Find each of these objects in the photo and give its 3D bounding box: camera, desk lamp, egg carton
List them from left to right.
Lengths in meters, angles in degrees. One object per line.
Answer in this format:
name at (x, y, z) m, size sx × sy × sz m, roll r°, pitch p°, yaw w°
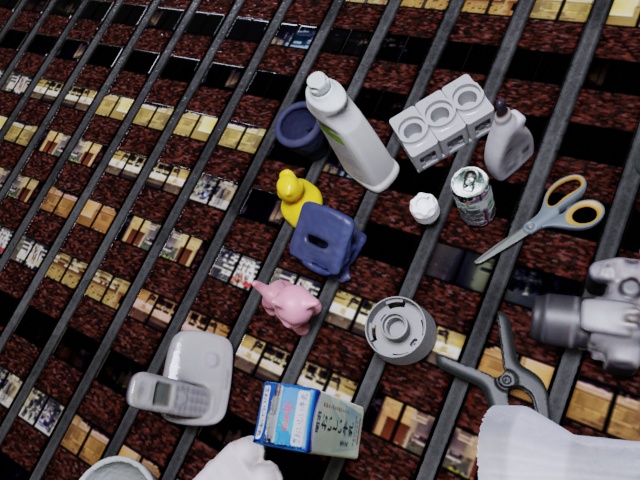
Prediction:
egg carton at (-0.127, 0.366, 0.836) m, size 0.150 × 0.070 × 0.107 m, roll -46°, pitch 59°, yaw -1°
desk lamp at (0.287, 0.253, 0.630) m, size 0.202 × 0.214 × 0.118 m, roll -2°, pitch 67°, yaw 22°
camera at (0.348, 0.091, 0.742) m, size 0.136 × 0.101 × 0.143 m, roll 5°, pitch 70°, yaw 24°

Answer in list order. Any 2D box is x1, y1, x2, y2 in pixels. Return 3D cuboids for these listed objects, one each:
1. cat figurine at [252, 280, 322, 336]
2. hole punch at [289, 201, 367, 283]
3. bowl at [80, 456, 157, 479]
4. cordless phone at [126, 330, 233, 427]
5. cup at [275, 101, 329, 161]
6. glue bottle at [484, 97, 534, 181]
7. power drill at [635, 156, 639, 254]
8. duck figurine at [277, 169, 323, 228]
cat figurine at (-0.053, 0.097, 0.894) m, size 0.127 × 0.118 × 0.067 m, roll 27°, pitch 80°, yaw 29°
hole punch at (0.008, 0.003, 0.926) m, size 0.108 × 0.091 × 0.101 m, roll 24°, pitch 78°, yaw 29°
bowl at (-0.301, 0.422, 0.880) m, size 0.167 × 0.075 × 0.167 m, roll -8°, pitch 65°, yaw 19°
cordless phone at (-0.215, 0.203, 0.875) m, size 0.094 × 0.185 × 0.147 m, roll -7°, pitch 65°, yaw 20°
cup at (-0.014, -0.195, 1.019) m, size 0.118 × 0.095 × 0.091 m, roll -48°, pitch 59°, yaw -3°
glue bottle at (0.273, -0.155, 0.838) m, size 0.078 × 0.173 × 0.037 m, roll -41°, pitch 59°, yaw 2°
power drill at (0.446, 0.004, 0.677) m, size 0.075 × 0.209 × 0.229 m, roll -22°, pitch 61°, yaw 12°
duck figurine at (-0.043, -0.074, 0.983) m, size 0.077 × 0.086 × 0.104 m, roll -24°, pitch 61°, yaw 11°
